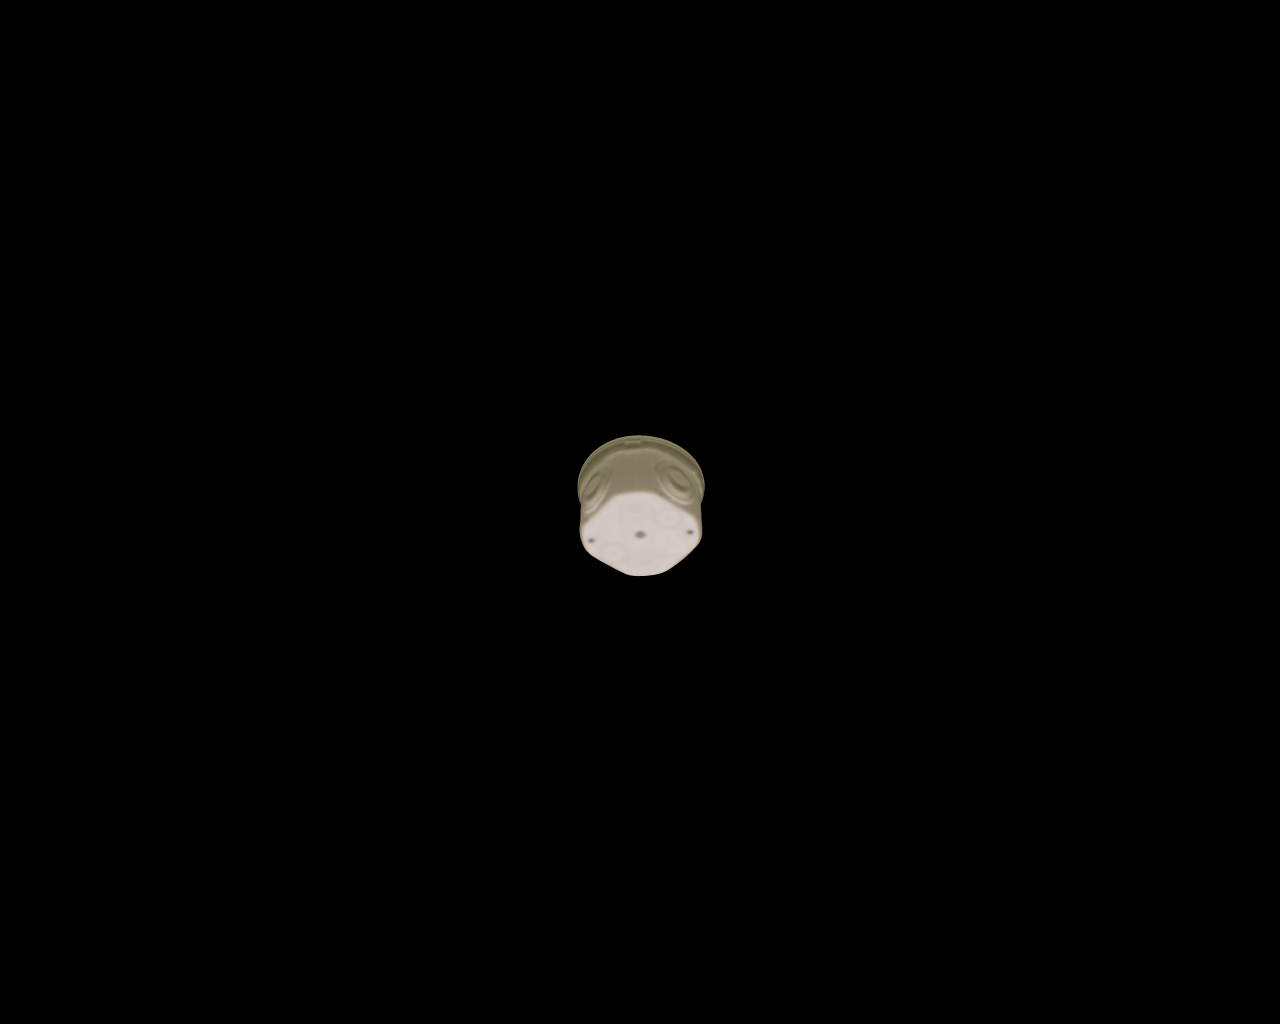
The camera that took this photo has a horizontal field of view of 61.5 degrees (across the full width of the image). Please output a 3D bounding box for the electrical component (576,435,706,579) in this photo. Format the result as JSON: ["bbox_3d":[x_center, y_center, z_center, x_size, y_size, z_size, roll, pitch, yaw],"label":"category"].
[{"bbox_3d":[0.001,-0.003,0.650,0.080,0.080,0.051,0,43,0],"label":"electrical component"}]
